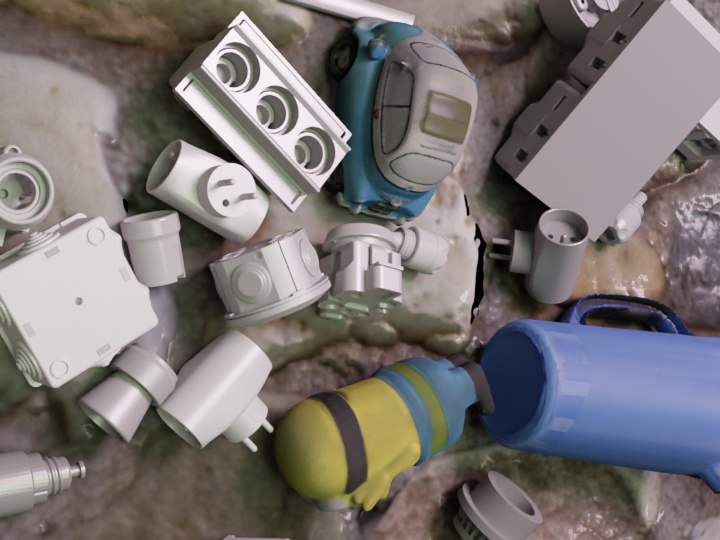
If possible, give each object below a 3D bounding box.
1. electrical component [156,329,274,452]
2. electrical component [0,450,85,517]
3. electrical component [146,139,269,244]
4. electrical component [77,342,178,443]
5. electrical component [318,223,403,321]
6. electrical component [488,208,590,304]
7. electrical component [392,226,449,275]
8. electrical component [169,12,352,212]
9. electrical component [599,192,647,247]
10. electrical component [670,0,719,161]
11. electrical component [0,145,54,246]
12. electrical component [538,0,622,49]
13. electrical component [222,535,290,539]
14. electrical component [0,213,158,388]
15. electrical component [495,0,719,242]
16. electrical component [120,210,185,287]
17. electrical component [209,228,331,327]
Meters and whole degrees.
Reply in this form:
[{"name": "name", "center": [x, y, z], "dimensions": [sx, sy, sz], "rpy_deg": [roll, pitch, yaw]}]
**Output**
[{"name": "electrical component", "center": [-0.094, 0.097, 0.775], "dimensions": [0.077, 0.044, 0.079], "rpy_deg": [-49, 115, -23]}, {"name": "electrical component", "center": [-0.218, 0.137, 0.697], "dimensions": [0.078, 0.040, 0.040], "rpy_deg": [-6, 94, -33]}, {"name": "electrical component", "center": [-0.098, -0.055, 0.750], "dimensions": [0.077, 0.079, 0.043], "rpy_deg": [32, 74, -29]}, {"name": "electrical component", "center": [-0.158, 0.083, 0.733], "dimensions": [0.045, 0.045, 0.055], "rpy_deg": [49, 65, -23]}, {"name": "electrical component", "center": [0.000, 0.000, 0.821], "dimensions": [0.058, 0.078, 0.057], "rpy_deg": [15, 64, -33]}, {"name": "electrical component", "center": [0.151, -0.014, 0.923], "dimensions": [0.079, 0.077, 0.043], "rpy_deg": [8, 49, 3]}, {"name": "electrical component", "center": [0.039, -0.019, 0.867], "dimensions": [0.061, 0.035, 0.035], "rpy_deg": [19, 80, -29]}, {"name": "electrical component", "center": [-0.074, -0.111, 0.773], "dimensions": [0.121, 0.063, 0.078], "rpy_deg": [46, 65, -25]}, {"name": "electrical component", "center": [0.247, -0.051, 1.002], "dimensions": [0.061, 0.035, 0.035], "rpy_deg": [-43, 113, -28]}, {"name": "electrical component", "center": [0.305, -0.180, 1.022], "dimensions": [0.150, 0.062, 0.089], "rpy_deg": [33, 73, -29]}, {"name": "electrical component", "center": [-0.223, -0.049, 0.682], "dimensions": [0.048, 0.055, 0.066], "rpy_deg": [16, 82, -32]}, {"name": "electrical component", "center": [0.210, -0.245, 0.957], "dimensions": [0.099, 0.064, 0.099], "rpy_deg": [0, 91, -33]}, {"name": "electrical component", "center": [-0.079, 0.293, 0.749], "dimensions": [0.105, 0.060, 0.186], "rpy_deg": [-19, 103, -67]}, {"name": "electrical component", "center": [-0.193, 0.020, 0.707], "dimensions": [0.100, 0.048, 0.099], "rpy_deg": [-34, 108, -28]}, {"name": "electrical component", "center": [0.216, -0.133, 0.923], "dimensions": [0.105, 0.060, 0.186], "rpy_deg": [33, 103, -29]}, {"name": "electrical component", "center": [-0.142, -0.015, 0.746], "dimensions": [0.040, 0.040, 0.046], "rpy_deg": [-17, 105, -32]}, {"name": "electrical component", "center": [-0.065, 0.006, 0.773], "dimensions": [0.080, 0.080, 0.051], "rpy_deg": [-25, 98, -30]}]
